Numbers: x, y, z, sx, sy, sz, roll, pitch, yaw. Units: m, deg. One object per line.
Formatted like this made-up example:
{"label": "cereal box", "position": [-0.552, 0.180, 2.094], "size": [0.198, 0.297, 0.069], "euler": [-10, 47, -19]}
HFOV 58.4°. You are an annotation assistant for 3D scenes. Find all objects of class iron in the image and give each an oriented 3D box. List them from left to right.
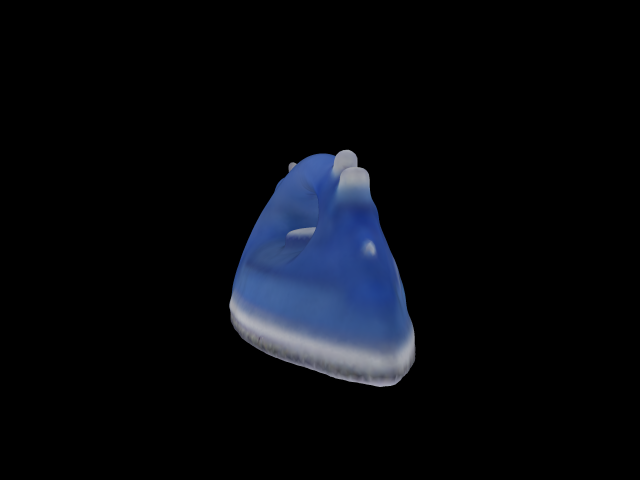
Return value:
{"label": "iron", "position": [0.004, 0.001, 0.400], "size": [0.119, 0.141, 0.258], "euler": [0, 0, -15]}
